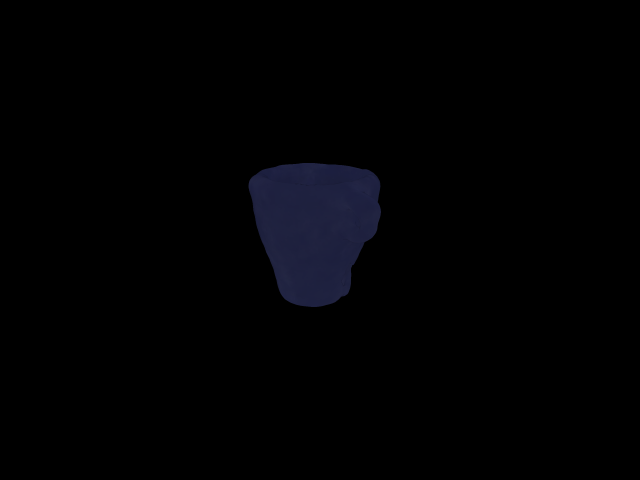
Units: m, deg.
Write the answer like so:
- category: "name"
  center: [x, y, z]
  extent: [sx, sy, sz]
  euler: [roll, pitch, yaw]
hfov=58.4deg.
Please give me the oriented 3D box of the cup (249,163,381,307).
- category: "cup"
  center: [0.004, 0.001, 0.400]
  extent: [0.092, 0.095, 0.117]
  euler: [-11, 21, -30]
